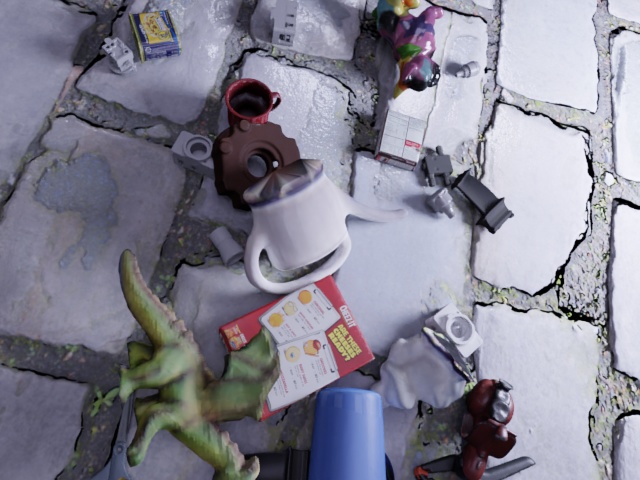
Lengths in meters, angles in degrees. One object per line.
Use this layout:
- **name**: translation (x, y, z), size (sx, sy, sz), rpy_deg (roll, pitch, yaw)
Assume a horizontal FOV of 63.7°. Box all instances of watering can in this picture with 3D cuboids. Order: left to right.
- **watering can**: translation (0.003, -0.047, 0.937), size (0.351, 0.104, 0.221), rpy_deg (-31, 114, -23)

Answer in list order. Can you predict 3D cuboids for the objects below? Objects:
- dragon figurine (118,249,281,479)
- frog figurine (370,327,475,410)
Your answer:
- **dragon figurine**: translation (-0.181, 0.196, 0.793), size (0.243, 0.121, 0.414), rpy_deg (-8, 78, -5)
- **frog figurine**: translation (0.169, 0.238, 0.893), size (0.137, 0.124, 0.158), rpy_deg (45, 104, -1)
